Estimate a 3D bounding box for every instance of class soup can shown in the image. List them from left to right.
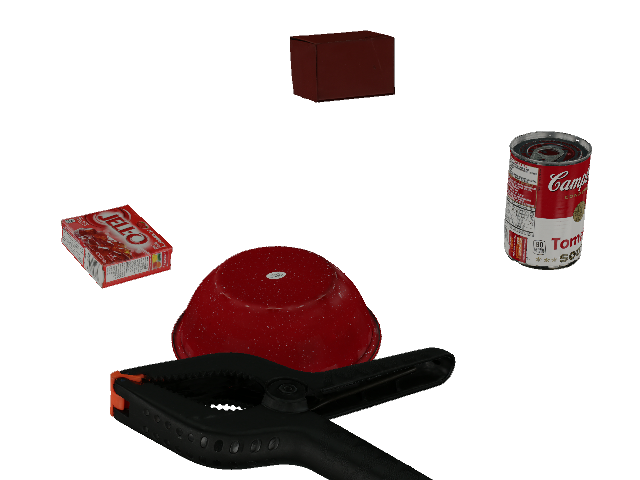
[{"bbox_3d":[0.194,-0.034,0.918,0.068,0.102,0.068,-1,27,0],"label":"soup can"}]

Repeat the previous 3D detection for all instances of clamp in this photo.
[{"bbox_3d":[-0.014,0.096,0.616,0.210,0.036,0.164,9,24,7],"label":"clamp"}]

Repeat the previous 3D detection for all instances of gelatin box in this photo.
[{"bbox_3d":[-0.193,0.003,1.008,0.073,0.030,0.089,-15,39,-34],"label":"gelatin box"}]

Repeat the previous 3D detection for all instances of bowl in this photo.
[{"bbox_3d":[-0.033,0.050,0.808,0.162,0.055,0.162,0,29,0],"label":"bowl"}]

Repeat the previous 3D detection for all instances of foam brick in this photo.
[{"bbox_3d":[0.019,-0.151,0.922,0.078,0.051,0.053,-9,20,-23],"label":"foam brick"}]
